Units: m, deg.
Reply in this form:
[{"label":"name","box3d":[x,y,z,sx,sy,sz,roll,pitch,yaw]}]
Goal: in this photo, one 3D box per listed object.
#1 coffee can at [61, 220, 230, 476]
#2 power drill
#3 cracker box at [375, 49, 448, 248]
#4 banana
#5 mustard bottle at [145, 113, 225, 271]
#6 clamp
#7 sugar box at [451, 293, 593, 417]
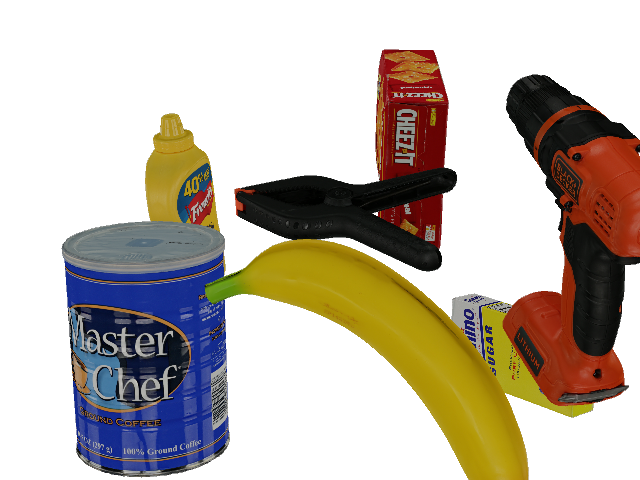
[{"label":"coffee can","box3d":[-0.111,0.067,0.695,0.103,0.140,0.103,0,15,0]},{"label":"power drill","box3d":[0.164,0.001,0.712,0.057,0.188,0.184,-9,36,-11]},{"label":"cracker box","box3d":[0.098,-0.108,1.188,0.072,0.164,0.213,1,24,2]},{"label":"banana","box3d":[0.038,0.057,0.536,0.198,0.070,0.037,37,28,4]},{"label":"mustard bottle","box3d":[-0.144,-0.039,1.116,0.058,0.191,0.096,5,26,23]},{"label":"clamp","box3d":[0.026,-0.033,0.994,0.210,0.036,0.164,8,31,16]},{"label":"sugar box","box3d":[0.220,0.124,1.179,0.048,0.093,0.177,-9,16,-42]}]
